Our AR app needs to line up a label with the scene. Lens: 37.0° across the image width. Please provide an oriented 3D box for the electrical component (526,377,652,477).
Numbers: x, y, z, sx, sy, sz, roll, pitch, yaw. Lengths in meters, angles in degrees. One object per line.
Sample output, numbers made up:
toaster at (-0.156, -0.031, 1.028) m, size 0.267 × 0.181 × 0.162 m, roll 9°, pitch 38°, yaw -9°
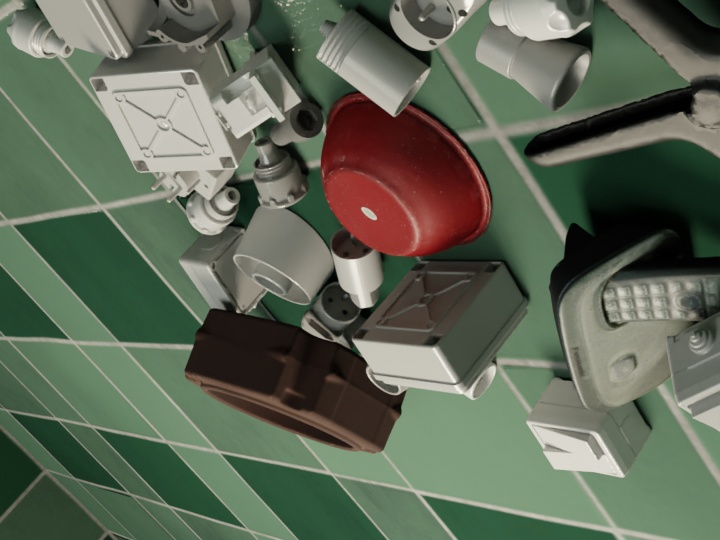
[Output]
electrical component at (0.194, 0.140, 0.947) m, size 0.096 × 0.061 × 0.061 m, roll 1°, pitch 134°, yaw 50°

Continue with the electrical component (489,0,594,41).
electrical component at (0.105, -0.158, 0.639) m, size 0.062 × 0.043 × 0.043 m, roll 4°, pitch 136°, yaw 50°

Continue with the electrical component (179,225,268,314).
electrical component at (-0.141, 0.005, 1.157) m, size 0.061 × 0.061 × 0.096 m, roll 10°, pitch 140°, yaw 43°

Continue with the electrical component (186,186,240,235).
electrical component at (-0.142, -0.065, 1.076) m, size 0.048 × 0.048 × 0.062 m, roll 47°, pitch 144°, yaw -13°

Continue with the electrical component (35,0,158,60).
electrical component at (-0.231, -0.241, 0.901) m, size 0.109 × 0.056 × 0.108 m, roll 23°, pitch 149°, yaw 45°

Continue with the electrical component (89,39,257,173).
electrical component at (-0.160, -0.142, 0.934) m, size 0.109 × 0.056 × 0.108 m, roll 0°, pitch 135°, yaw 22°

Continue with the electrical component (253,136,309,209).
electrical component at (-0.076, -0.089, 0.961) m, size 0.048 × 0.048 × 0.062 m, roll 13°, pitch 135°, yaw 41°

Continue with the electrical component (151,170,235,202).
electrical component at (-0.166, -0.096, 1.023) m, size 0.066 × 0.076 × 0.047 m, roll 39°, pitch 152°, yaw 2°

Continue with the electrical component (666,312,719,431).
electrical component at (0.244, 0.069, 0.691) m, size 0.096 × 0.061 × 0.062 m, roll 30°, pitch 133°, yaw -29°

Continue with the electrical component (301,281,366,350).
electrical component at (-0.015, 0.056, 1.099) m, size 0.079 × 0.043 × 0.077 m, roll 39°, pitch 152°, yaw 0°

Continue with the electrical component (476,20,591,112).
electrical component at (0.106, -0.134, 0.677) m, size 0.065 × 0.044 × 0.044 m, roll 34°, pitch 152°, yaw 21°

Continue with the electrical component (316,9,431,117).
electrical component at (0.005, -0.151, 0.770) m, size 0.081 × 0.043 × 0.043 m, roll 38°, pitch 152°, yaw 4°

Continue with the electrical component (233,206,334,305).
electrical component at (-0.076, -0.012, 1.077) m, size 0.099 × 0.064 × 0.099 m, roll 27°, pitch 163°, yaw 9°

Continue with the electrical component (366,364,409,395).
electrical component at (0.038, 0.090, 1.069) m, size 0.048 × 0.055 × 0.066 m, roll 49°, pitch 151°, yaw -18°

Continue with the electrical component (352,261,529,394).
electrical component at (0.068, 0.045, 0.912) m, size 0.109 × 0.108 × 0.056 m, roll 1°, pitch 131°, yaw 50°

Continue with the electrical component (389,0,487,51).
electrical component at (0.041, -0.186, 0.674) m, size 0.079 × 0.044 × 0.077 m, roll 43°, pitch 152°, yaw -7°

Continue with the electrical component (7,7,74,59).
electrical component at (-0.306, -0.225, 1.041) m, size 0.062 × 0.043 × 0.043 m, roll 28°, pitch 150°, yaw 18°

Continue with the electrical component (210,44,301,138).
electrical component at (-0.085, -0.141, 0.859) m, size 0.042 × 0.064 × 0.081 m, roll 53°, pitch -169°, yaw -23°

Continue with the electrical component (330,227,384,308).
electrical component at (0.000, 0.000, 0.998) m, size 0.043 × 0.043 × 0.081 m, roll 24°, pitch 149°, yaw 27°

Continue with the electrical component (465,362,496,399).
electrical component at (0.100, 0.094, 1.020) m, size 0.046 × 0.040 × 0.040 m, roll 33°, pitch 152°, yaw 27°
